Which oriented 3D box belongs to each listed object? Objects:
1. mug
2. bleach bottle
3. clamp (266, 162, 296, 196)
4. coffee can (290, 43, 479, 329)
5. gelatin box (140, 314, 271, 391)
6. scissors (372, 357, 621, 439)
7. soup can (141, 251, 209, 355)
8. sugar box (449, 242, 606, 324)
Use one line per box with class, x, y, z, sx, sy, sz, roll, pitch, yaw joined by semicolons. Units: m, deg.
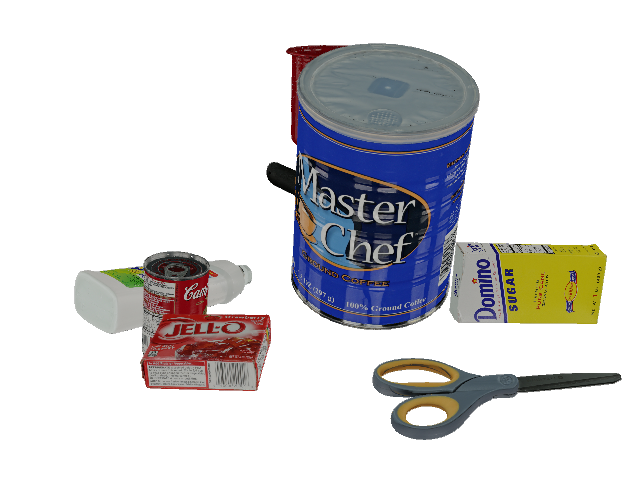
mug;0.028;-0.123;0.921;0.117;0.081;0.093;-2;17;-14
bleach bottle;-0.202;0.064;1.454;0.250;0.068;0.103;-11;27;-44
clamp;0.044;-0.032;1.176;0.164;0.210;0.036;-12;-37;-21
coffee can;0.035;-0.032;0.640;0.103;0.140;0.103;2;38;-2
gelatin box;-0.087;0.085;0.829;0.089;0.030;0.073;1;24;7
scissors;0.140;0.128;0.851;0.202;0.016;0.096;5;34;8
soup can;-0.152;0.071;1.111;0.068;0.102;0.068;5;21;-2
sugar box;0.249;0.052;1.285;0.176;0.093;0.048;-1;20;-7
